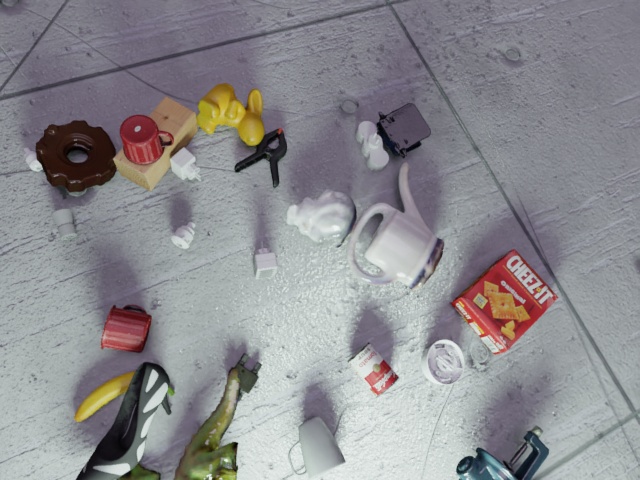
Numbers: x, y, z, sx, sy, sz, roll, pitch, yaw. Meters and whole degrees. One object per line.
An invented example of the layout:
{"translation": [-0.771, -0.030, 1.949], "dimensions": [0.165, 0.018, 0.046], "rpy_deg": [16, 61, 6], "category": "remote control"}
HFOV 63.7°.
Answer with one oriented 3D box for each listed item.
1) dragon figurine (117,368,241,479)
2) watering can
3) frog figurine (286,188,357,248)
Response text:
{"translation": [-0.277, 0.464, 1.002], "dimensions": [0.243, 0.119, 0.419], "rpy_deg": [-1, 60, -2], "category": "dragon figurine"}
{"translation": [0.210, -0.023, 1.278], "dimensions": [0.224, 0.102, 0.353], "rpy_deg": [33, 67, 2], "category": "watering can"}
{"translation": [0.004, -0.063, 1.250], "dimensions": [0.159, 0.123, 0.138], "rpy_deg": [21, 86, -15], "category": "frog figurine"}
